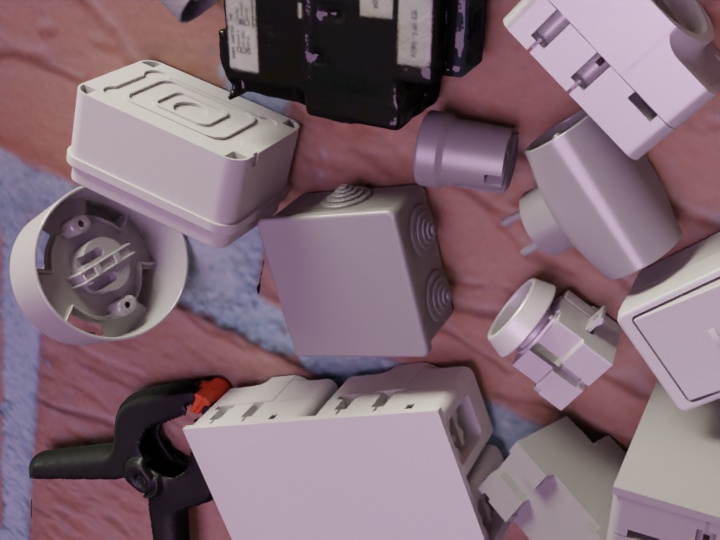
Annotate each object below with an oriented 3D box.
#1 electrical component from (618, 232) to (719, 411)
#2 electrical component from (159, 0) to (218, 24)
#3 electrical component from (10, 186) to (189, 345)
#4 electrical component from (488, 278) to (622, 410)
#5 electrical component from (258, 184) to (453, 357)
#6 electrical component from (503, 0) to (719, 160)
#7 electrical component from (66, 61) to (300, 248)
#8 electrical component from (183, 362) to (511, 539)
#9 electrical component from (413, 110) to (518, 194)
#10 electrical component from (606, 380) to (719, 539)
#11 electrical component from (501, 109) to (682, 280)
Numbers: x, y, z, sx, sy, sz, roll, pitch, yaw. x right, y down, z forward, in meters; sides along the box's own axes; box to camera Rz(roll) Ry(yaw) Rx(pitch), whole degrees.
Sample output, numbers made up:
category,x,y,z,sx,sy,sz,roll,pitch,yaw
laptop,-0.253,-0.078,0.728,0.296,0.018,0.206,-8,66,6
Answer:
category,x,y,z,sx,sy,sz,roll,pitch,yaw
electrical component,0.173,0.024,0.526,0.096,0.061,0.061,-31,98,37
electrical component,-0.097,-0.186,0.571,0.077,0.044,0.079,47,127,-1
electrical component,-0.166,-0.002,0.677,0.064,0.099,0.099,-18,106,41
electrical component,0.103,0.037,0.582,0.055,0.048,0.066,37,127,-3
electrical component,0.000,0.000,0.615,0.100,0.048,0.099,-2,114,29
electrical component,0.121,-0.106,0.491,0.089,0.050,0.056,46,128,-1
electrical component,-0.101,-0.068,0.616,0.113,0.078,0.057,25,122,15
electrical component,-0.005,0.123,0.677,0.186,0.060,0.105,-9,111,32
electrical component,0.055,-0.060,0.560,0.046,0.040,0.040,11,120,17
electrical component,0.225,0.125,0.525,0.186,0.105,0.060,13,121,22
electrical component,0.108,-0.032,0.543,0.079,0.043,0.077,-29,100,36
